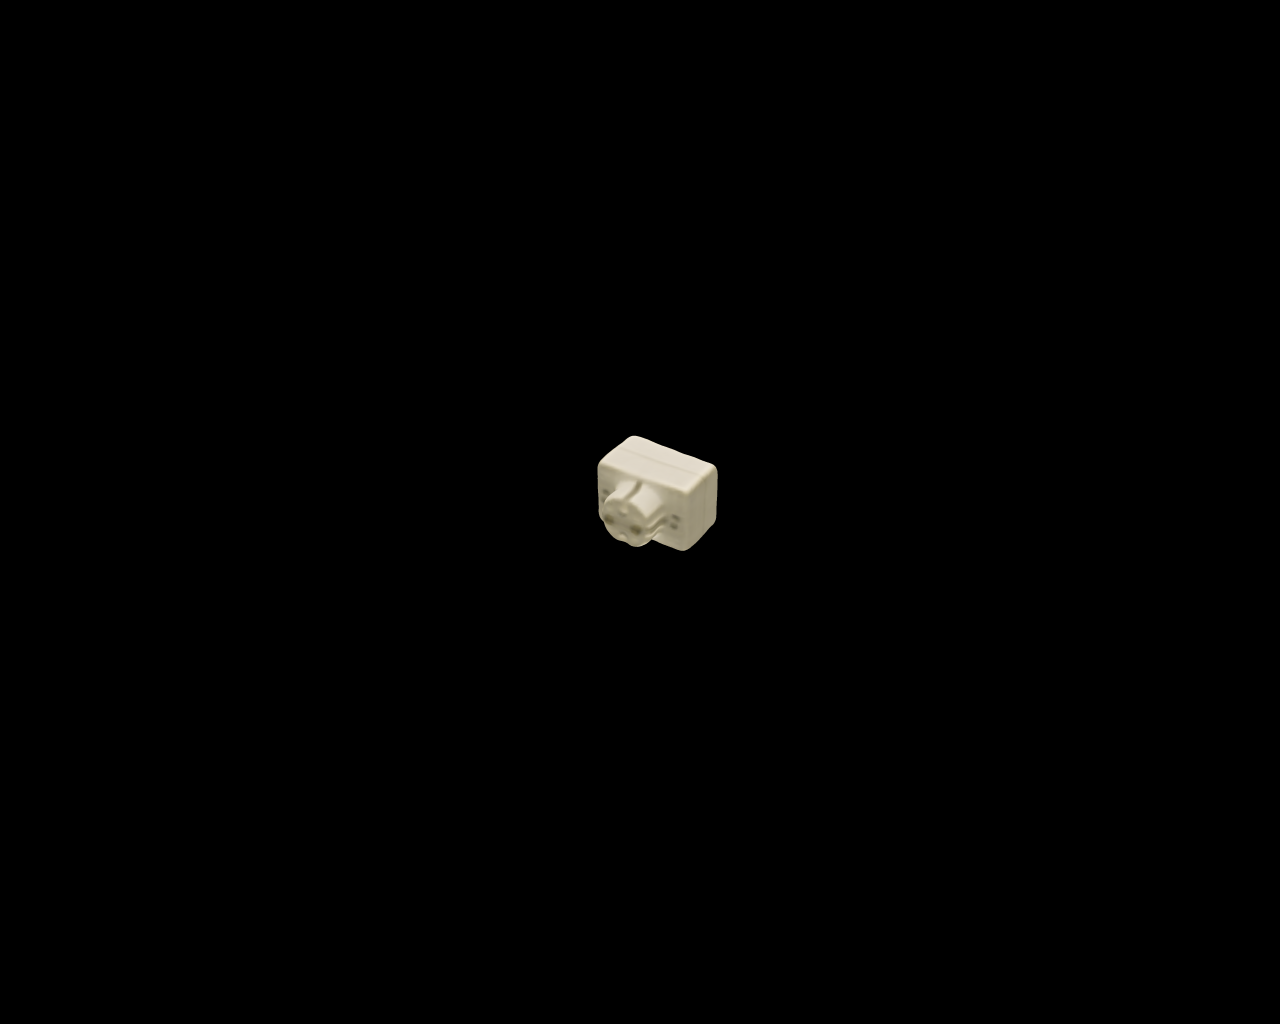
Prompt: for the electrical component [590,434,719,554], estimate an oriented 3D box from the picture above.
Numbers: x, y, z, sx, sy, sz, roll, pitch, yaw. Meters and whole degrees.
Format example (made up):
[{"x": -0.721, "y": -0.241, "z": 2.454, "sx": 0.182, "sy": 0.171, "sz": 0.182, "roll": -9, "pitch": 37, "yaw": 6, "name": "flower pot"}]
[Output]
[{"x": 0.001, "y": -0.003, "z": 0.650, "sx": 0.066, "sy": 0.047, "sz": 0.077, "roll": 21, "pitch": 41, "yaw": 26, "name": "electrical component"}]
